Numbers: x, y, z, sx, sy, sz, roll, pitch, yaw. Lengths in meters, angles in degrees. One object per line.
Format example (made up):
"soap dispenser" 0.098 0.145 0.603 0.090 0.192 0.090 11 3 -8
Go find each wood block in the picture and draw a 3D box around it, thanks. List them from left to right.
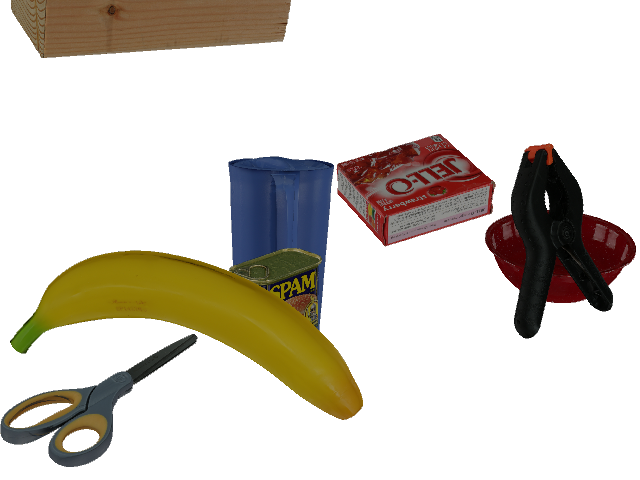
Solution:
"wood block" -0.132 -0.211 0.853 0.205 0.091 0.090 -10 41 -29

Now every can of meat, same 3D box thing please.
"can of meat" -0.046 0.063 1.124 0.058 0.084 0.101 18 26 40

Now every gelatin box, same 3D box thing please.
"gelatin box" 0.066 -0.038 0.751 0.089 0.030 0.073 -17 40 -19

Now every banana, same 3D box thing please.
"banana" -0.068 0.045 0.588 0.198 0.070 0.037 11 13 5

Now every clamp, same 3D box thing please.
"clamp" 0.203 0.003 0.959 0.120 0.171 0.039 -25 9 -40

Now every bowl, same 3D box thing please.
"bowl" 0.260 0.023 1.173 0.162 0.055 0.162 0 27 0

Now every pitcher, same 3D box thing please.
"pitcher" -0.052 0.017 1.354 0.145 0.243 0.148 10 14 38

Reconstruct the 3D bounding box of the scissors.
"scissors" -0.162 0.131 0.882 0.201 0.016 0.096 -18 37 -35
